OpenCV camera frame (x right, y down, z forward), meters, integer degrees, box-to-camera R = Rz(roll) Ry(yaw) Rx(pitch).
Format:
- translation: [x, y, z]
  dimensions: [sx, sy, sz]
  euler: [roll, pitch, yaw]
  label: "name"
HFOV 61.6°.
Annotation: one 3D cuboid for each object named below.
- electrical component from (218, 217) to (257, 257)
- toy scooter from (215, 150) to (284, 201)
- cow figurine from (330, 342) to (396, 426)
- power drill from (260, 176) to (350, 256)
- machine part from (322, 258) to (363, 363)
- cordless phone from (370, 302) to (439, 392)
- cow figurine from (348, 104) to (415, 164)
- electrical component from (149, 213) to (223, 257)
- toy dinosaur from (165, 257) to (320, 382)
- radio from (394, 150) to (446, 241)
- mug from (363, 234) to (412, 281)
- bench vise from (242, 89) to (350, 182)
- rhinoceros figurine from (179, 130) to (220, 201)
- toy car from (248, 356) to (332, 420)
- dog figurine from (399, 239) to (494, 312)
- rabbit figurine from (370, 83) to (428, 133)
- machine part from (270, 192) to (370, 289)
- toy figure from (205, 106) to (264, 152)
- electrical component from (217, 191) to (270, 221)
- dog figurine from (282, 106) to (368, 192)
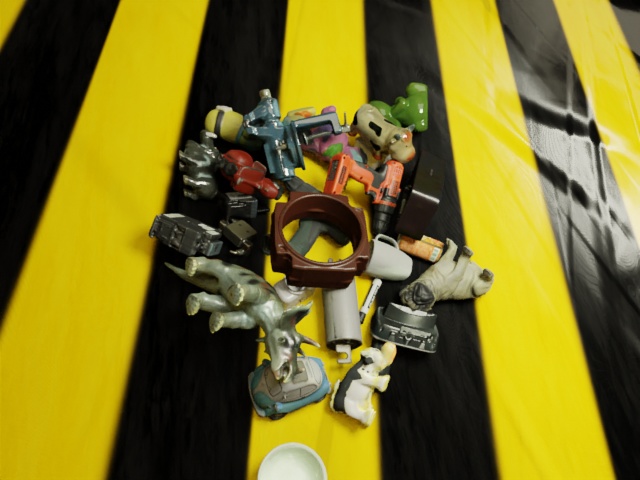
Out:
- translation: [-0.191, -0.009, 1.218]
  dimensions: [0.102, 0.045, 0.078]
  euler: [37, 30, 9]
  label: "electrical component"
- translation: [-0.177, -0.150, 1.218]
  dimensions: [0.184, 0.075, 0.135]
  euler: [37, 17, 25]
  label: "toy scooter"
- translation: [0.087, 0.272, 1.062]
  dimensions: [0.098, 0.068, 0.167]
  euler: [19, 77, 18]
  label: "cow figurine"
- translation: [-0.047, -0.037, 1.250]
  dimensions: [0.232, 0.086, 0.207]
  euler: [36, 51, 12]
  label: "power drill"
- translation: [0.045, 0.145, 1.148]
  dimensions: [0.079, 0.079, 0.243]
  euler: [1, 57, -11]
  label: "machine part"
- translation: [0.171, 0.235, 1.130]
  dimensions: [0.147, 0.088, 0.184]
  euler: [15, 68, -3]
  label: "cordless phone"
- translation: [0.162, -0.264, 1.340]
  dimensions: [0.085, 0.127, 0.195]
  euler: [-33, 68, -24]
  label: "cow figurine"
- translation: [-0.278, -0.009, 1.149]
  dimensions: [0.134, 0.115, 0.058]
  euler: [24, 100, 12]
  label: "electrical component"
- translation: [-0.152, 0.114, 1.071]
  dimensions: [0.192, 0.131, 0.405]
  euler: [15, 12, -41]
  label: "toy dinosaur"
- translation: [0.240, -0.107, 1.282]
  dimensions: [0.073, 0.131, 0.230]
  euler: [23, 36, 3]
  label: "radio"
- translation: [0.156, 0.045, 1.240]
  dimensions: [0.107, 0.080, 0.109]
  euler: [22, 51, -11]
  label: "mug"
- translation: [-0.053, -0.259, 1.269]
  dimensions: [0.241, 0.129, 0.223]
  euler: [-14, 79, 0]
  label: "bench vise"
- translation: [-0.282, -0.183, 1.288]
  dimensions: [0.112, 0.073, 0.190]
  euler: [-2, 59, -11]
  label: "rhinoceros figurine"
- translation: [-0.054, 0.272, 1.033]
  dimensions: [0.162, 0.102, 0.109]
  euler: [-10, 62, -15]
  label: "toy car"
- translation: [0.288, 0.117, 1.224]
  dimensions: [0.172, 0.121, 0.190]
  euler: [43, 87, -11]
  label: "dog figurine"
- translation: [0.210, -0.336, 1.484]
  dimensions: [0.170, 0.121, 0.159]
  euler: [1, 63, 10]
  label: "rabbit figurine"
- translation: [-0.002, -0.003, 1.137]
  dimensions: [0.201, 0.087, 0.201]
  euler: [4, 57, -11]
  label: "machine part"
- translation: [-0.205, -0.275, 1.358]
  dimensions: [0.180, 0.082, 0.089]
  euler: [30, 58, 4]
  label: "toy figure"
- translation: [-0.173, -0.083, 1.246]
  dimensions: [0.119, 0.047, 0.075]
  euler: [-7, 32, -25]
  label: "electrical component"
- translation: [0.014, -0.227, 1.361]
  dimensions: [0.191, 0.108, 0.219]
  euler: [-11, 64, -19]
  label: "dog figurine"
